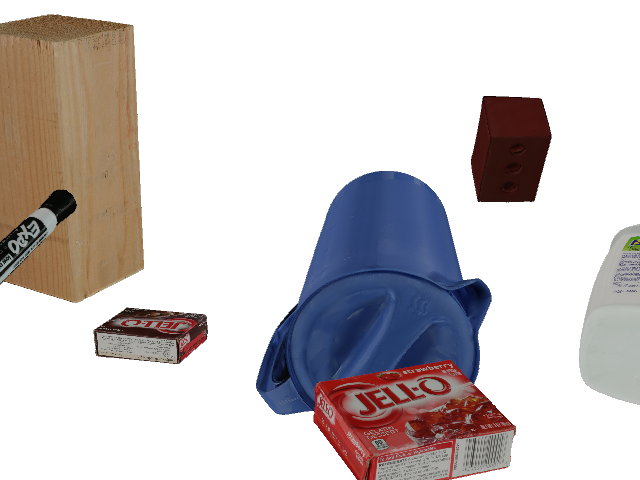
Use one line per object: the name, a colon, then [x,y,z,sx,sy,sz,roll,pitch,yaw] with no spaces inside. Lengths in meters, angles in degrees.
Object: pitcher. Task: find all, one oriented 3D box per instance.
pitcher: [0.041,0.039,0.834,0.149,0.145,0.242,11,23,0]

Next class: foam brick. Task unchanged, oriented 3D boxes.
foam brick: [0.162,-0.078,0.917,0.053,0.051,0.078,0,-43,-2]

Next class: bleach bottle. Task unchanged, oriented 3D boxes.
bleach bottle: [0.246,0.035,0.747,0.103,0.068,0.250,9,20,19]

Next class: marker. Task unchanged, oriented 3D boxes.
marker: [-0.185,0.002,0.657,0.020,0.020,0.121,0,31,21]

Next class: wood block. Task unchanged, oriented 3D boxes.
wood block: [-0.206,-0.068,0.854,0.091,0.206,0.090,13,24,27]

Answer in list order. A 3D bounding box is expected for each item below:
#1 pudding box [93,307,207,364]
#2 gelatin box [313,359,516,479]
pudding box: [-0.206,0.115,1.301,0.114,0.039,0.090,2,14,16]
gelatin box: [0.050,0.100,0.585,0.089,0.030,0.073,-6,26,-22]
